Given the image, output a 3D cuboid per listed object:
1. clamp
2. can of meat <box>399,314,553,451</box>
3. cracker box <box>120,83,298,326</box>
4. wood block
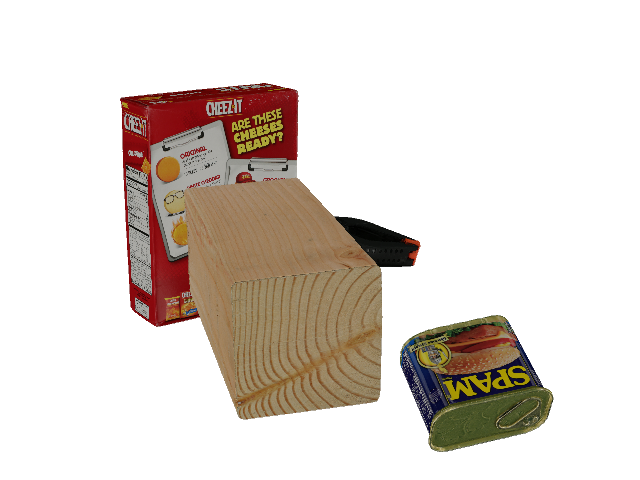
[{"bbox_3d":[0.010,-0.003,1.192,0.210,0.036,0.164,15,20,-5],"label":"clamp"},{"bbox_3d":[0.123,0.113,0.861,0.102,0.057,0.084,-10,46,-11],"label":"can of meat"},{"bbox_3d":[-0.106,-0.039,1.042,0.163,0.214,0.072,-11,20,-34],"label":"cracker box"},{"bbox_3d":[-0.032,0.029,0.716,0.090,0.090,0.206,-6,19,-13],"label":"wood block"}]
